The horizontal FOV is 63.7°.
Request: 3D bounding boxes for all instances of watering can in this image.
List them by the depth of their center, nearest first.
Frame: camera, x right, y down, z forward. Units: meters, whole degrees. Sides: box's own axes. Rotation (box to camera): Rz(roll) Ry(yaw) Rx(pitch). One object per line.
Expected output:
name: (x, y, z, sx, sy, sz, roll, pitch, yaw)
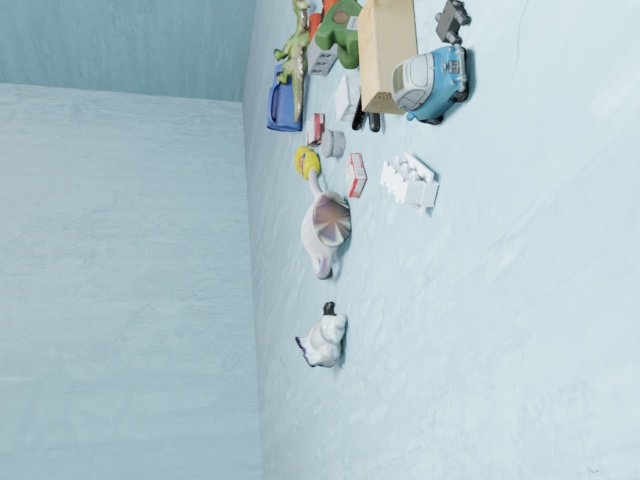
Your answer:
watering can: (0.004, -0.072, 1.430, 0.221, 0.104, 0.353, 130, 139, -66)

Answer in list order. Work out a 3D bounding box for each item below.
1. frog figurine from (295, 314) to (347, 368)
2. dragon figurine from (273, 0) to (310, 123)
frog figurine: (0.026, 0.260, 1.386, 0.158, 0.121, 0.140, -46, 19, 12)
dragon figurine: (-0.060, -0.631, 1.767, 0.241, 0.122, 0.412, 160, 102, -65)
